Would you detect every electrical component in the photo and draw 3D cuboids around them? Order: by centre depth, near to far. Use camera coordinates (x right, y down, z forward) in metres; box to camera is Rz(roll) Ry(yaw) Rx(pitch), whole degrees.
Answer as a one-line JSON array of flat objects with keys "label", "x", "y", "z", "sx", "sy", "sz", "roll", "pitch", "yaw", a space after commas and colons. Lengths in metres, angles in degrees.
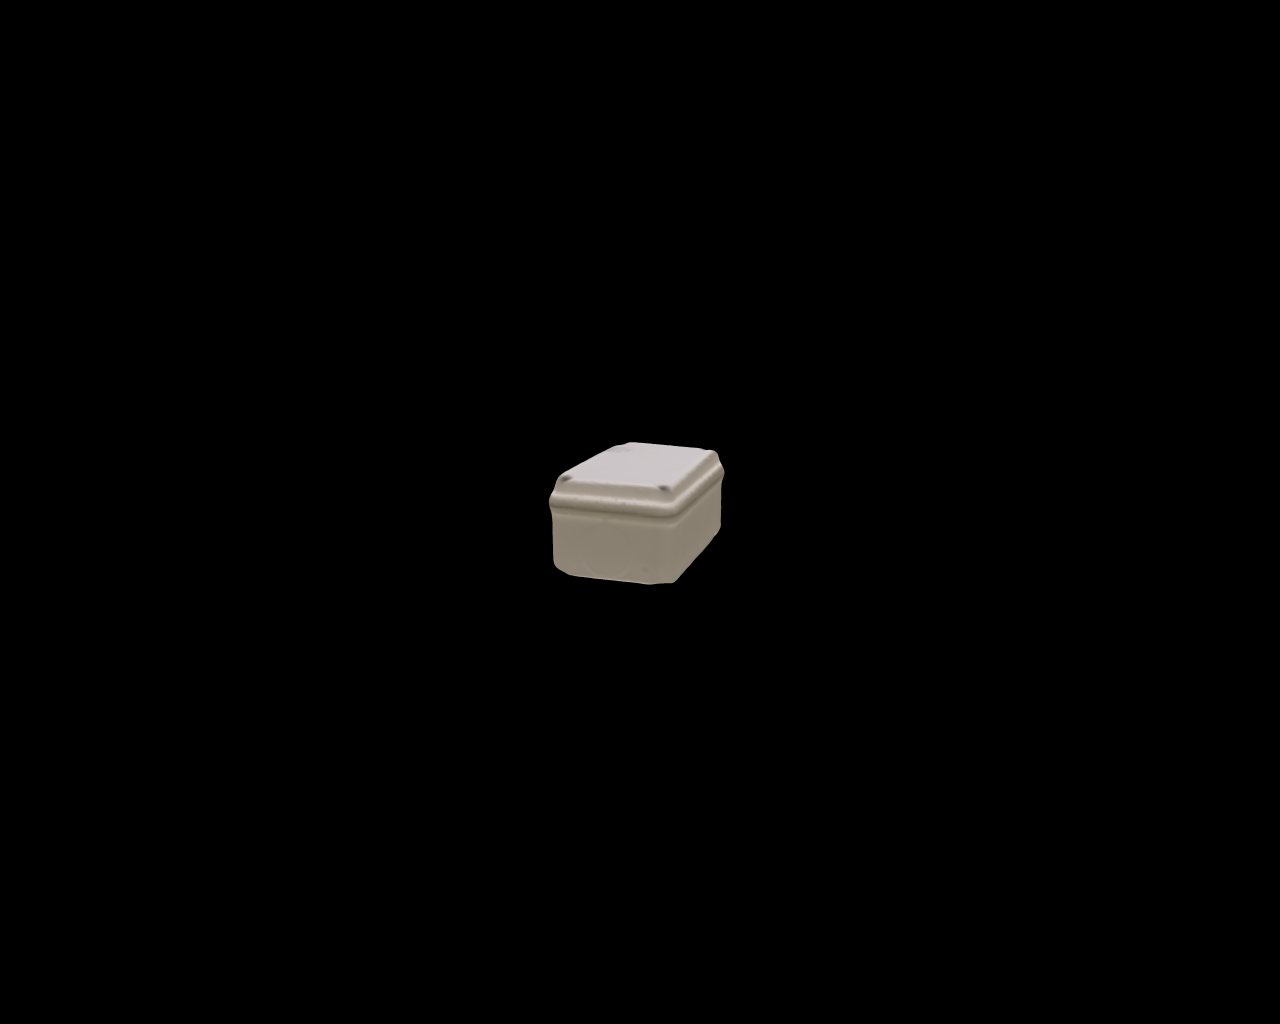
[{"label": "electrical component", "x": 0.001, "y": -0.003, "z": 0.650, "sx": 0.078, "sy": 0.057, "sz": 0.113, "roll": 6, "pitch": 17, "yaw": 19}]
